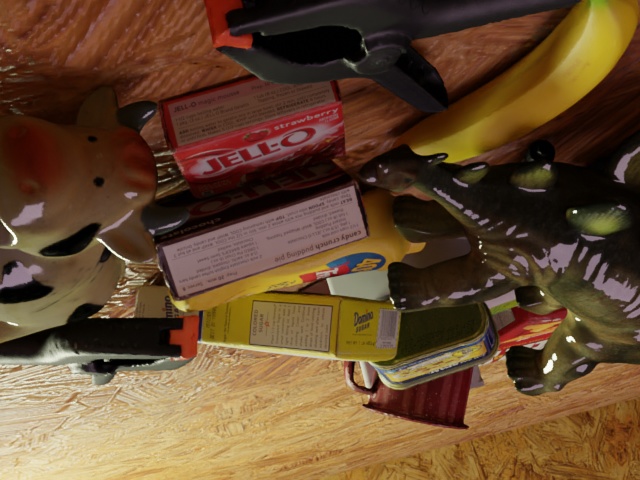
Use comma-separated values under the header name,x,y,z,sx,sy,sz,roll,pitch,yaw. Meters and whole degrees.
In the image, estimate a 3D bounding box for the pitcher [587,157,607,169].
name,x,y,z,sx,sy,sz,roll,pitch,yaw
pitcher,0.317,-0.031,0.758,0.243,0.149,0.144,-21,147,35

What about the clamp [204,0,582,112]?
name,x,y,z,sx,sy,sz,roll,pitch,yaw
clamp,0.023,-0.091,0.482,0.171,0.039,0.120,-3,154,-24

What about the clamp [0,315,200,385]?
name,x,y,z,sx,sy,sz,roll,pitch,yaw
clamp,-0.152,0.077,0.743,0.210,0.036,0.164,-8,164,34

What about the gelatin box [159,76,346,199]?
name,x,y,z,sx,sy,sz,roll,pitch,yaw
gelatin box,-0.032,-0.055,0.552,0.089,0.030,0.073,-17,163,-2

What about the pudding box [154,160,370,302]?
name,x,y,z,sx,sy,sz,roll,pitch,yaw
pudding box,-0.038,-0.012,0.593,0.113,0.039,0.090,-20,-162,-7

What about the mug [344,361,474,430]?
name,x,y,z,sx,sy,sz,roll,pitch,yaw
mug,0.077,0.109,0.908,0.117,0.081,0.093,12,176,-11

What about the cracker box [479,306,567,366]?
name,x,y,z,sx,sy,sz,roll,pitch,yaw
cracker box,0.238,0.070,1.140,0.164,0.072,0.214,-10,163,-20

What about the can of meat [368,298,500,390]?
name,x,y,z,sx,sy,sz,roll,pitch,yaw
can of meat,0.083,0.072,0.819,0.102,0.057,0.084,-19,161,7

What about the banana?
name,x,y,z,sx,sy,sz,roll,pitch,yaw
banana,0.112,-0.089,0.583,0.069,0.037,0.198,10,152,-23

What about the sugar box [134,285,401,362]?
name,x,y,z,sx,sy,sz,roll,pitch,yaw
sugar box,-0.039,0.058,0.774,0.176,0.048,0.093,5,176,31

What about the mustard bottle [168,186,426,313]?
name,x,y,z,sx,sy,sz,roll,pitch,yaw
mustard bottle,-0.005,0.001,0.709,0.191,0.058,0.096,-11,172,-19

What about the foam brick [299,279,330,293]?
name,x,y,z,sx,sy,sz,roll,pitch,yaw
foam brick,0.024,0.063,0.947,0.053,0.051,0.078,-27,161,27

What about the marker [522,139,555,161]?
name,x,y,z,sx,sy,sz,roll,pitch,yaw
marker,0.149,-0.043,0.785,0.020,0.020,0.121,-14,163,-9

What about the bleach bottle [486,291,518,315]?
name,x,y,z,sx,sy,sz,roll,pitch,yaw
bleach bottle,0.225,0.013,0.964,0.250,0.068,0.103,-15,169,-13
